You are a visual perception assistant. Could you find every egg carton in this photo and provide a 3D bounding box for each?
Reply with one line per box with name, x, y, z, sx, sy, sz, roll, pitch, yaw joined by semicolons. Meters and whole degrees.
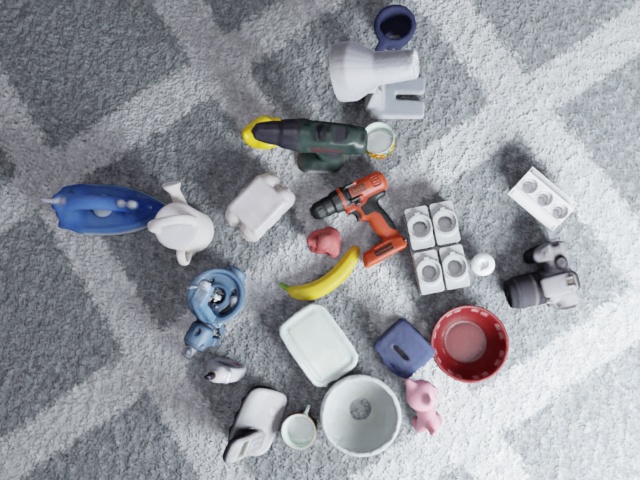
egg carton;-0.134;-0.074;1.273;0.107;0.069;0.150;43;89;8

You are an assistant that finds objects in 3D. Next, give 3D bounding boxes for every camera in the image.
camera;0.455;0.083;1.191;0.136;0.101;0.143;-14;83;3

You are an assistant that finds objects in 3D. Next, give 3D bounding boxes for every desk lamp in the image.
desk lamp;0.127;-0.339;1.206;0.203;0.213;0.118;1;84;5

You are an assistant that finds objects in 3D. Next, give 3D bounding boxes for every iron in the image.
iron;-0.470;-0.076;1.265;0.258;0.141;0.119;1;84;5

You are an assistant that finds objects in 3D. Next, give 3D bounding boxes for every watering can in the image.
watering can;-0.304;-0.036;1.220;0.101;0.194;0.173;-30;82;1

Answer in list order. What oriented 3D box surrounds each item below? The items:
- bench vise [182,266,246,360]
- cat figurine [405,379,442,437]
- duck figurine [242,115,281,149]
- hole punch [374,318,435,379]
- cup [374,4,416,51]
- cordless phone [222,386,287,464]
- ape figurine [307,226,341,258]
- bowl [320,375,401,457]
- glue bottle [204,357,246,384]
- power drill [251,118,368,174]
bench vise;-0.224;0.151;1.181;0.121;0.220;0.207;8;85;6
cat figurine;0.214;0.340;1.176;0.067;0.118;0.128;-15;83;3
duck figurine;-0.128;-0.249;1.282;0.104;0.086;0.077;-11;83;4
hole punch;0.176;0.231;1.204;0.108;0.091;0.101;45;89;8
cup;0.159;-0.449;1.274;0.091;0.095;0.118;32;88;7
cordless phone;-0.139;0.379;1.167;0.094;0.185;0.148;19;86;7
ape figurine;0.011;0.004;1.241;0.076;0.092;0.078;-43;82;0
bowl;0.086;0.364;1.206;0.167;0.075;0.167;0;84;5
glue bottle;-0.208;0.276;1.190;0.078;0.173;0.037;14;85;7
power drill;-0.014;-0.199;1.205;0.229;0.208;0.076;1;84;5
